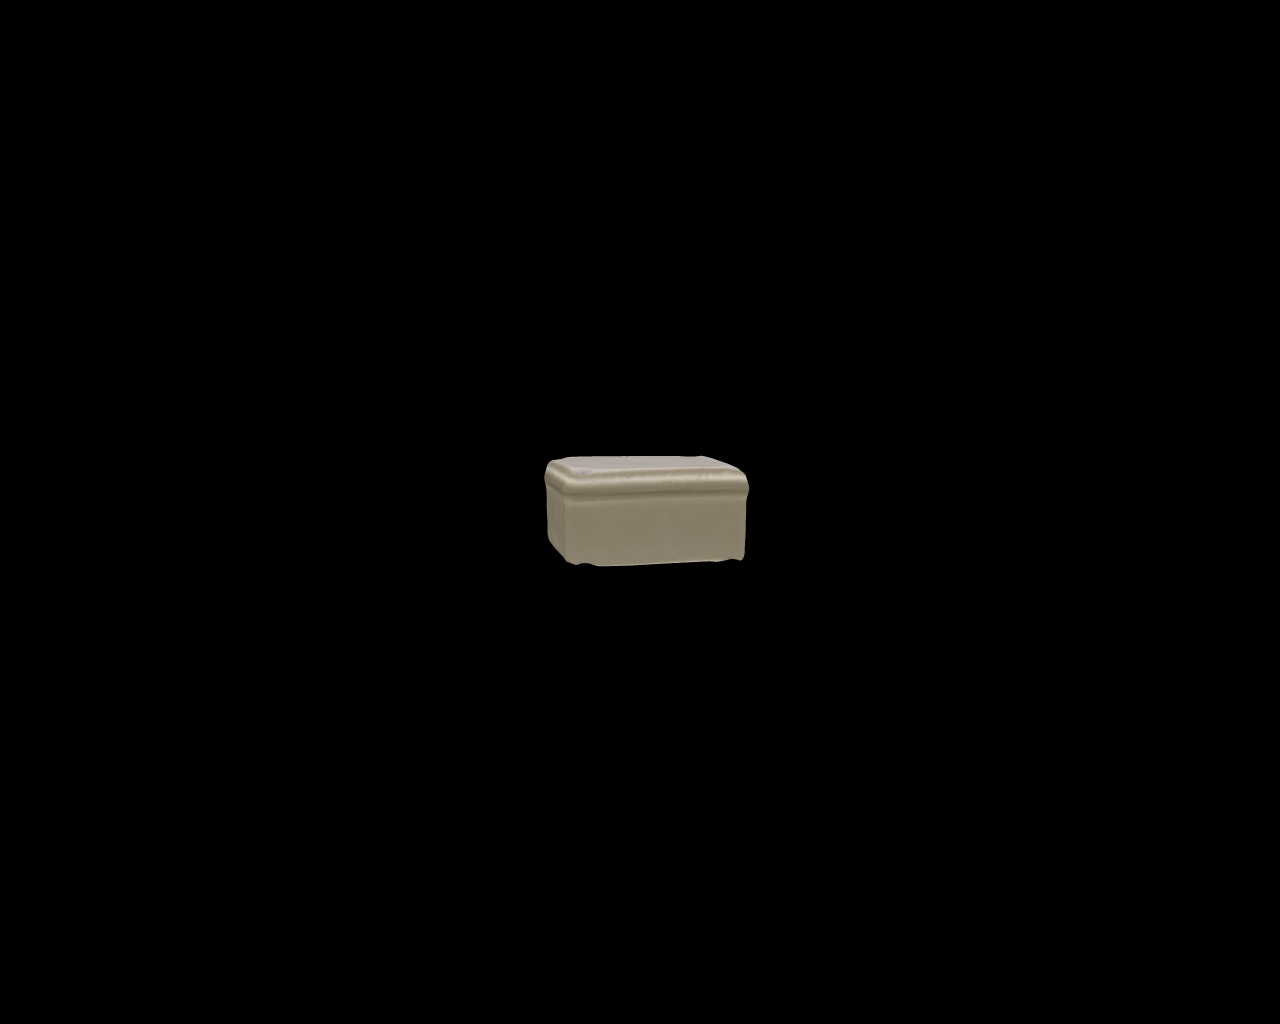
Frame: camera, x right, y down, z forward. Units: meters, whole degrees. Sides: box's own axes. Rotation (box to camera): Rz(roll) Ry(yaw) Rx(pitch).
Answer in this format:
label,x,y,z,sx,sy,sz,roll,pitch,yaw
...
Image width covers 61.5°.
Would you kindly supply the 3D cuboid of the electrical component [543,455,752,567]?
label,x,y,z,sx,sy,sz,roll,pitch,yaw
electrical component,0.001,-0.003,0.650,0.109,0.056,0.109,-1,7,-11
